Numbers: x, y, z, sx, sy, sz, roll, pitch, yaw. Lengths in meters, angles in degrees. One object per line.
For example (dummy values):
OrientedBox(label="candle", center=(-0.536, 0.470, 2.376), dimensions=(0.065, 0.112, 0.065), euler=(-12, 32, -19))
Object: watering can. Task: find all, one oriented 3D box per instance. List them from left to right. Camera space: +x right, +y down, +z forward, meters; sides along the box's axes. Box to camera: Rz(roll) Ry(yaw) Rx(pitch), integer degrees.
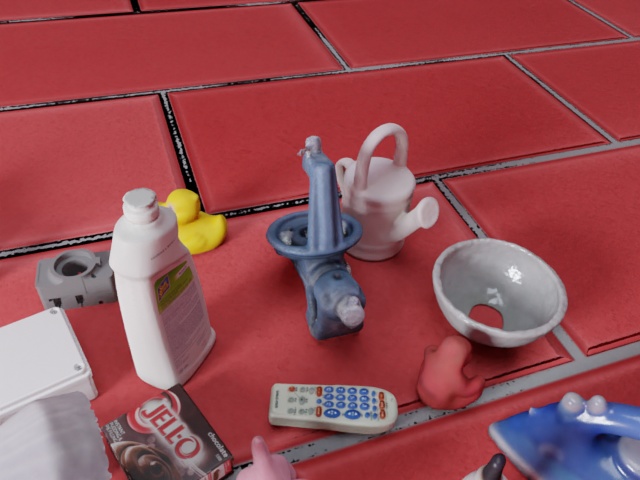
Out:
OrientedBox(label="watering can", center=(0.088, -0.069, 0.790), dimensions=(0.172, 0.194, 0.101), euler=(22, 46, 17))

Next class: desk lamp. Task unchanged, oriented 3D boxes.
OrientedBox(label="desk lamp", center=(-0.249, 0.226, 0.428), dimensions=(0.204, 0.214, 0.117), euler=(-20, 48, -25))

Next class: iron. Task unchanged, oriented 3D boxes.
OrientedBox(label="iron", center=(0.304, 0.207, 0.553), dimensions=(0.257, 0.141, 0.119), euler=(21, 45, 16))

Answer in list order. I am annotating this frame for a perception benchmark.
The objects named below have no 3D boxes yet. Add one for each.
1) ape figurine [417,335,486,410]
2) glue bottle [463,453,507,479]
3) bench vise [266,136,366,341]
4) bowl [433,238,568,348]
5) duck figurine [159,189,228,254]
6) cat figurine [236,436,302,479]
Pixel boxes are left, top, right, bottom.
OrientedBox(label="ape figurine", center=(0.147, 0.143, 0.643), dimensions=(0.076, 0.092, 0.077), euler=(-19, 48, -23))
OrientedBox(label="glue bottle", center=(0.133, 0.228, 0.492), dimensions=(0.078, 0.173, 0.037), euler=(-22, 49, -25))
OrientedBox(label="bench vise", center=(0.016, -0.002, 0.692), dimensions=(0.122, 0.220, 0.206), euler=(-25, 51, -28))
OrientedBox(label="bowl", center=(0.220, 0.078, 0.732), dimensions=(0.167, 0.075, 0.167), euler=(3, 43, -2))
OrientedBox(label="duck figurine", center=(-0.183, -0.032, 0.804), dimensions=(0.104, 0.086, 0.077), euler=(-1, 43, -6))
OrientedBox(label="cat figurine", center=(-0.030, 0.234, 0.511), dimensions=(0.067, 0.118, 0.127), euler=(-20, 48, -24))
